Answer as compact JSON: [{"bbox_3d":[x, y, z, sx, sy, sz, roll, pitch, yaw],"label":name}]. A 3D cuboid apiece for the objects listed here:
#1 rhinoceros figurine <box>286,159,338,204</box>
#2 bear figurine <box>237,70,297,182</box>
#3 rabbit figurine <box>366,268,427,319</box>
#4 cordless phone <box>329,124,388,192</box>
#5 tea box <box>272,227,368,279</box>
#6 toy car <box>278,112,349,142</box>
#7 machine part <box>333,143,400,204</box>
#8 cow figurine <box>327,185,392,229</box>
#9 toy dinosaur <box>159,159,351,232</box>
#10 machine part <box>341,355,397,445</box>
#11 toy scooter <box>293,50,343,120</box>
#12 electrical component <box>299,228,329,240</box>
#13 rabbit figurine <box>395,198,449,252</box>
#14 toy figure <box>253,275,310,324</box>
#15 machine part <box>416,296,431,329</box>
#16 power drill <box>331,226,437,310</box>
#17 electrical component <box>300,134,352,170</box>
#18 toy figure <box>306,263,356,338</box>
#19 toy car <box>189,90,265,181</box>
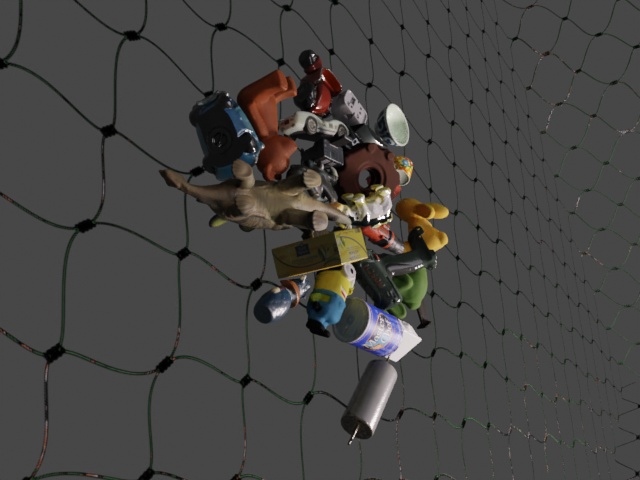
[{"bbox_3d":[-0.017,-0.123,1.177,0.190,0.073,0.112,-5,72,-64],"label":"rhinoceros figurine"},{"bbox_3d":[-0.091,-0.224,1.093,0.120,0.132,0.195,-20,88,-76],"label":"bear figurine"},{"bbox_3d":[0.173,0.118,1.352,0.170,0.121,0.159,6,80,-32],"label":"rabbit figurine"},{"bbox_3d":[0.088,-0.188,1.360,0.146,0.089,0.184,37,63,-40],"label":"cordless phone"},{"bbox_3d":[-0.002,0.027,1.086,0.098,0.170,0.068,-11,88,-51],"label":"tea box"},{"bbox_3d":[-0.011,-0.254,1.243,0.201,0.074,0.056,-2,81,-52],"label":"toy car"},{"bbox_3d":[0.112,-0.147,1.300,0.179,0.056,0.179,-4,100,-24],"label":"machine part"},{"bbox_3d":[0.089,-0.063,1.240,0.167,0.068,0.098,-19,110,-19],"label":"cow figurine"},{"bbox_3d":[-0.079,-0.064,0.989,0.471,0.199,0.105,12,78,-39],"label":"toy dinosaur"},{"bbox_3d":[0.112,0.352,1.202,0.079,0.079,0.243,59,40,-21],"label":"machine part"},{"bbox_3d":[0.002,-0.358,1.296,0.135,0.075,0.184,31,52,-44],"label":"toy scooter"},{"bbox_3d":[-0.003,-0.005,1.197,0.102,0.045,0.078,60,42,-20],"label":"electrical component"},{"bbox_3d":[0.270,-0.044,1.489,0.122,0.162,0.173,-7,67,-40],"label":"rabbit figurine"},{"bbox_3d":[-0.072,0.112,1.063,0.058,0.064,0.154,37,32,12],"label":"toy figure"},{"bbox_3d":[0.276,0.176,1.496,0.084,0.039,0.138,-5,81,-57],"label":"machine part"},{"bbox_3d":[0.160,0.036,1.272,0.207,0.086,0.232,-20,72,-28],"label":"power drill"},{"bbox_3d":[0.021,-0.197,1.229,0.074,0.119,0.048,19,64,-50],"label":"electrical component"},{"bbox_3d":[0.018,0.117,1.156,0.082,0.089,0.180,97,17,-59],"label":"toy figure"},{"bbox_3d":[-0.171,-0.192,1.014,0.161,0.109,0.103,65,15,5],"label":"toy car"}]
